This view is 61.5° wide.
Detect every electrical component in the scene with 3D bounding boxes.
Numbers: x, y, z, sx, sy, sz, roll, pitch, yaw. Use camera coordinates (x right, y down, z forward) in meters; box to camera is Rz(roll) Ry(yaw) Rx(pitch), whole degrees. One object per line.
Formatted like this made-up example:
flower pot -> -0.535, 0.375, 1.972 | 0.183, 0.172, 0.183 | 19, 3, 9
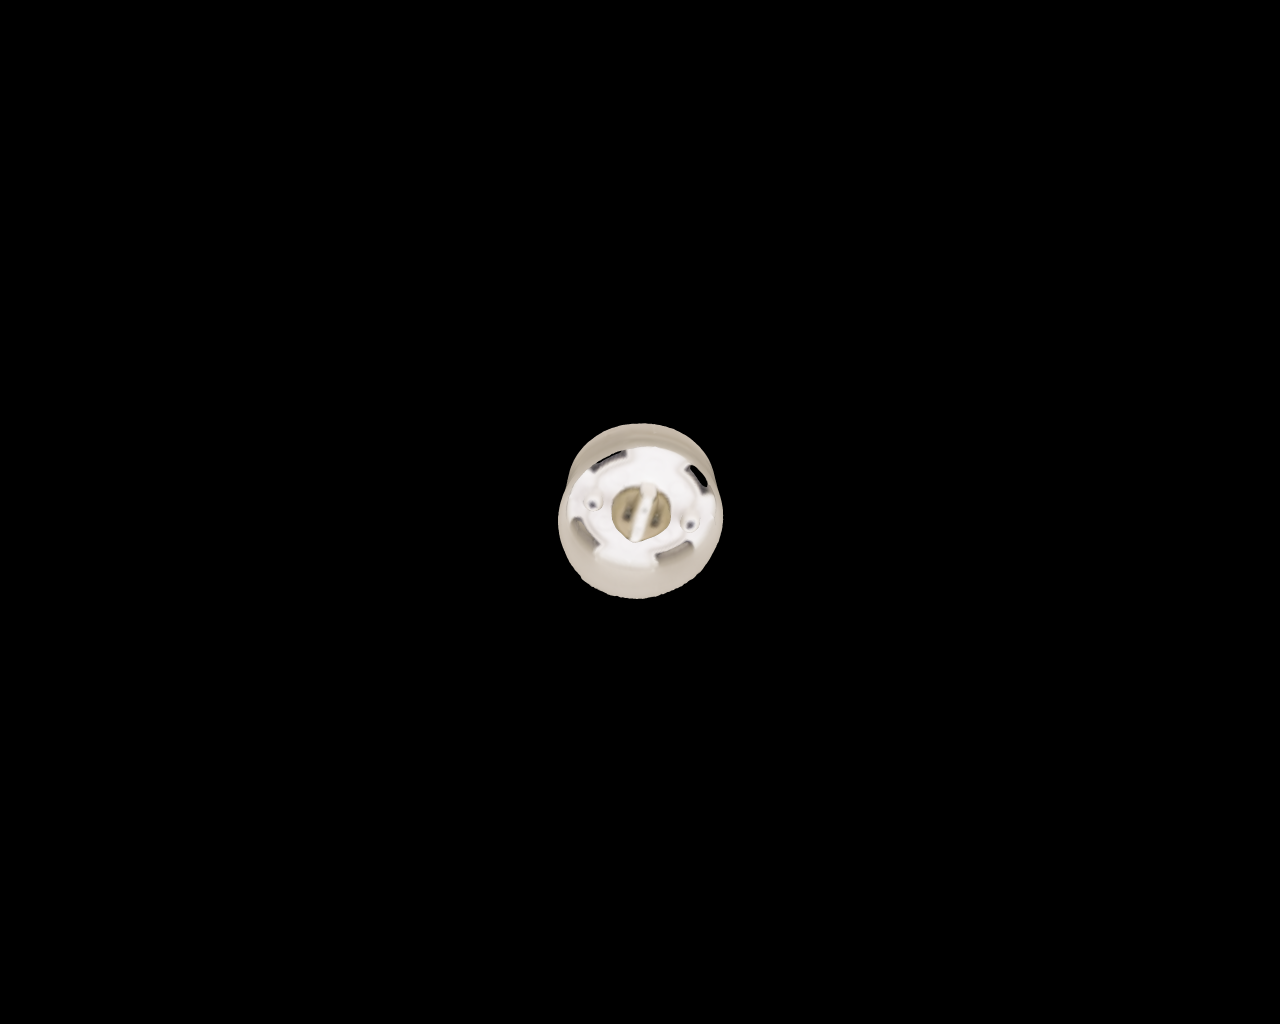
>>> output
electrical component -> 0.001, -0.003, 0.650 | 0.099, 0.099, 0.064 | 0, 36, 0
